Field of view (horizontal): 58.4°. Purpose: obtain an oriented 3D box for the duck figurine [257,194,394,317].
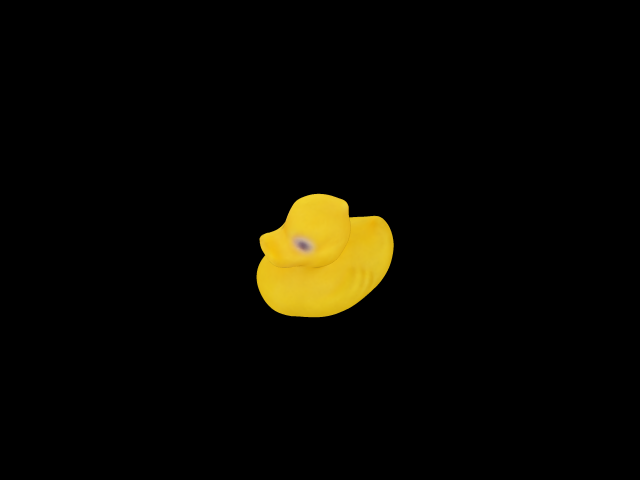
[{"bbox_3d":[0.004,0.001,0.400,0.105,0.086,0.077,-20,59,-12],"label":"duck figurine"}]
